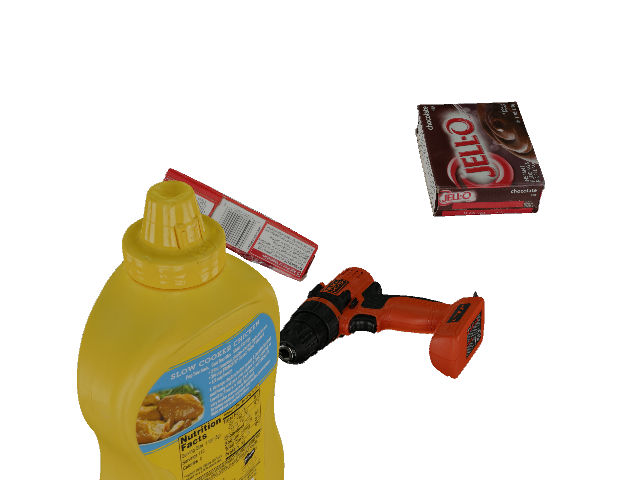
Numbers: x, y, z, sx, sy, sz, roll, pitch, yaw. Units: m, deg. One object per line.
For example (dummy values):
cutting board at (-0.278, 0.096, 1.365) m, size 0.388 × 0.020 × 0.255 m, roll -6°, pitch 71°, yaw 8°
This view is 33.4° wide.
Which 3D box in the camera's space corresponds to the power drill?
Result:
power drill at (0.065, 0.090, 1.115) m, size 0.188 × 0.057 × 0.184 m, roll 11°, pitch 28°, yaw 24°

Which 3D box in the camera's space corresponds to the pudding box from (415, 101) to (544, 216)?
pudding box at (0.132, -0.070, 0.908) m, size 0.090 × 0.039 × 0.113 m, roll -2°, pitch 43°, yaw -5°

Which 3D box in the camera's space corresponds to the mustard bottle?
mustard bottle at (-0.058, 0.061, 0.460) m, size 0.058 × 0.192 × 0.096 m, roll 28°, pitch 42°, yaw 35°

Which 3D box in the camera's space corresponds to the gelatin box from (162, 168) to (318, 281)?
gelatin box at (-0.056, -0.010, 0.697) m, size 0.089 × 0.030 × 0.073 m, roll 28°, pitch 0°, yaw -40°
